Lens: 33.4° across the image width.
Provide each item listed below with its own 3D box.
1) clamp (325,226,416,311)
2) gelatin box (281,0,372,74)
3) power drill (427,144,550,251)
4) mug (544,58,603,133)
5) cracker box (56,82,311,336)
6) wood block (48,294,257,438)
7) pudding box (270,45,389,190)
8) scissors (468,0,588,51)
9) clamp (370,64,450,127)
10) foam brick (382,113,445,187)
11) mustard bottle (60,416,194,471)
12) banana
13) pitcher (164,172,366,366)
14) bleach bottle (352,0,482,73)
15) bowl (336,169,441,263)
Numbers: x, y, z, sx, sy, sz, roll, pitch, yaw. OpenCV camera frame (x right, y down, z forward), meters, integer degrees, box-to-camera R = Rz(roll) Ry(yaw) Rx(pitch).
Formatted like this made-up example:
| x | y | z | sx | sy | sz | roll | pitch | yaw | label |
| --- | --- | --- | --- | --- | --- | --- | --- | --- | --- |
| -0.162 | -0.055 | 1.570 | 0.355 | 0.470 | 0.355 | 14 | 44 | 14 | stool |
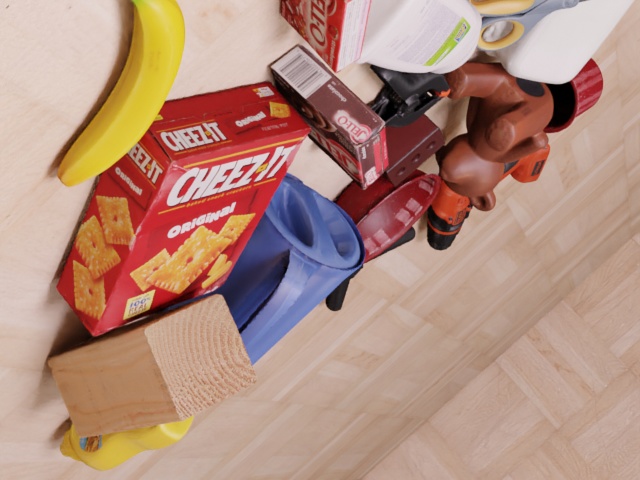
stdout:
| x | y | z | sx | sy | sz | roll | pitch | yaw | label |
| --- | --- | --- | --- | --- | --- | --- | --- | --- | --- |
| 0.045 | 0.024 | 1.399 | 0.164 | 0.036 | 0.209 | -43 | 160 | 6 | clamp |
| 0.003 | -0.183 | 0.817 | 0.030 | 0.073 | 0.089 | -34 | 160 | -20 | gelatin box |
| 0.232 | -0.072 | 1.510 | 0.187 | 0.057 | 0.184 | -34 | 160 | -18 | power drill |
| 0.302 | -0.201 | 1.339 | 0.081 | 0.093 | 0.117 | -30 | 124 | -42 | mug |
| -0.120 | -0.026 | 0.928 | 0.163 | 0.072 | 0.214 | -21 | 152 | -46 | cracker box |
| -0.164 | 0.123 | 1.013 | 0.090 | 0.090 | 0.207 | -24 | -177 | -39 | wood block |
| 0.010 | -0.106 | 0.935 | 0.039 | 0.113 | 0.090 | -39 | 160 | -10 | pudding box |
| 0.238 | -0.229 | 1.081 | 0.201 | 0.016 | 0.096 | 1 | 139 | -12 | scissors |
| 0.082 | -0.150 | 1.089 | 0.171 | 0.039 | 0.120 | -33 | 165 | -41 | clamp |
| 0.090 | -0.107 | 1.178 | 0.078 | 0.051 | 0.053 | -41 | 160 | 1 | foam brick |
| -0.224 | 0.206 | 1.192 | 0.192 | 0.096 | 0.058 | -27 | 130 | 31 | mustard bottle |
| -0.138 | -0.113 | 0.766 | 0.069 | 0.037 | 0.198 | -4 | 141 | -31 | banana |
| -0.076 | 0.059 | 1.104 | 0.149 | 0.145 | 0.243 | -2 | 140 | -52 | pitcher |
| 0.088 | -0.192 | 0.977 | 0.103 | 0.068 | 0.250 | -46 | 162 | 15 | bleach bottle |
| 0.066 | -0.039 | 1.273 | 0.162 | 0.055 | 0.162 | -35 | 161 | -15 | bowl |
